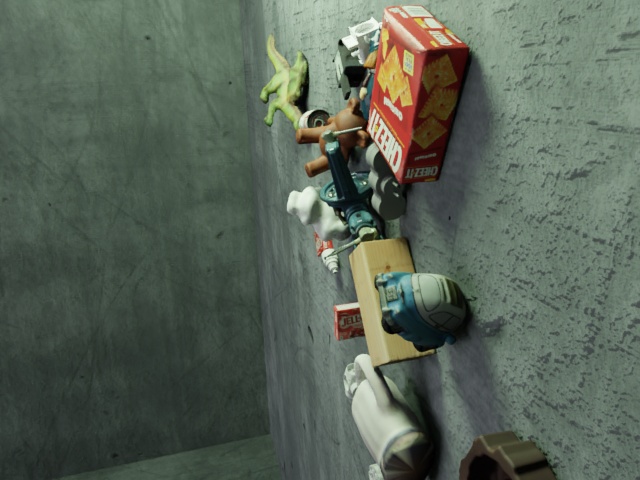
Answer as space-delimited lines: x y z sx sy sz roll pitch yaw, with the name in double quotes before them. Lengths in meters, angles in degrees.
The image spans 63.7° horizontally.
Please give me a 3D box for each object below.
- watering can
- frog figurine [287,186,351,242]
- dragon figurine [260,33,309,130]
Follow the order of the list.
"watering can" 0.131 0.374 0.985 0.228 0.104 0.340 -124 18 -53
"frog figurine" 0.004 -0.060 1.187 0.120 0.160 0.139 114 146 -67
"dragon figurine" -0.090 -0.493 1.583 0.240 0.122 0.413 -19 78 58
